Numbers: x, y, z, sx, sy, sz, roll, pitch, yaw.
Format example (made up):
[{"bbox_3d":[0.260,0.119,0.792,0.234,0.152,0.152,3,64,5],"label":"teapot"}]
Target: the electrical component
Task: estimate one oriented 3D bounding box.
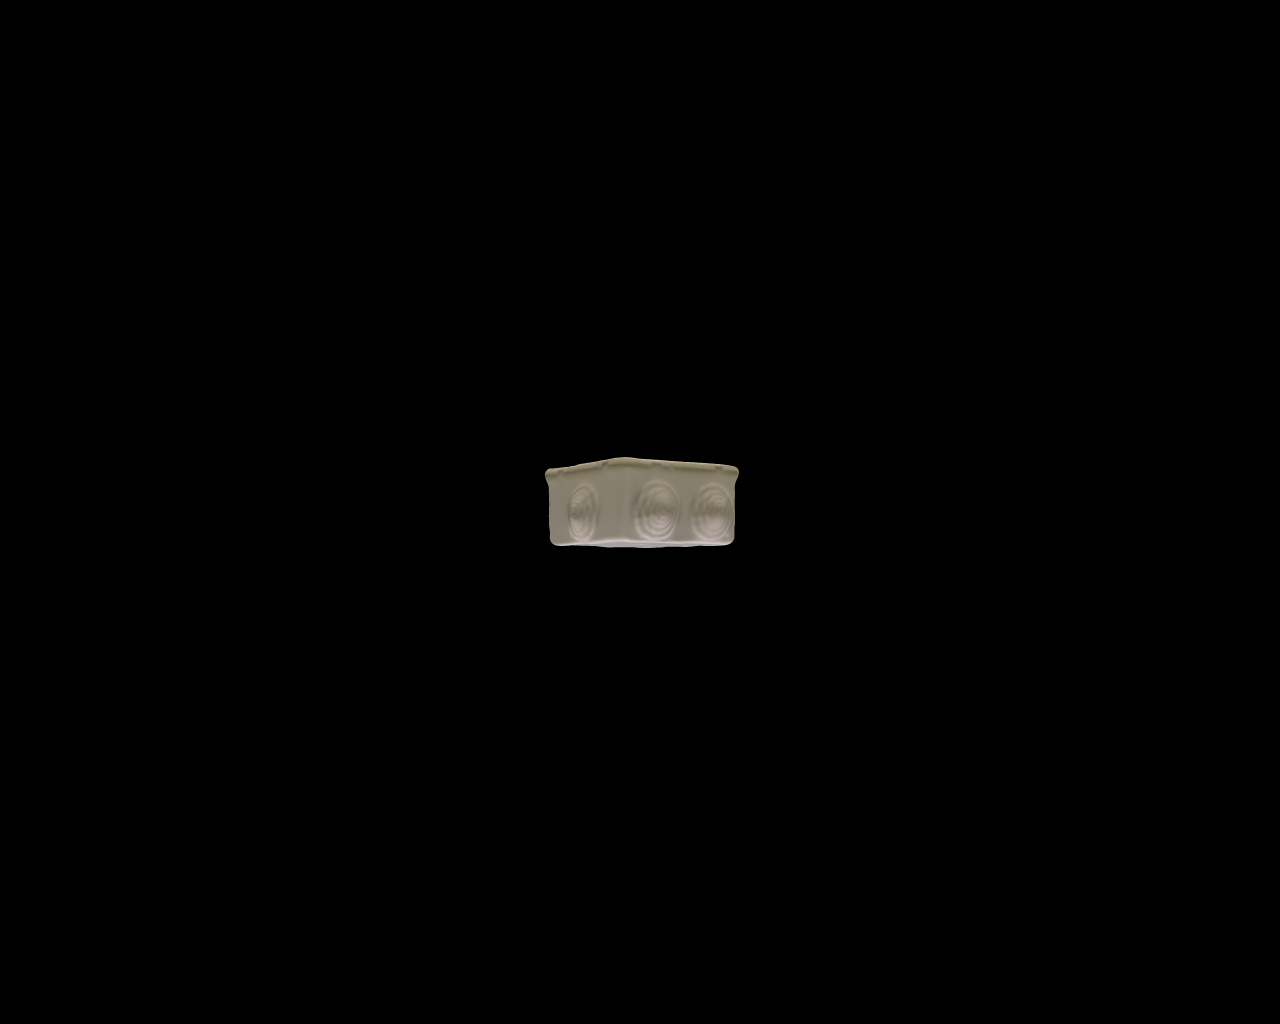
[{"bbox_3d":[0.001,-0.003,0.650,0.100,0.048,0.099,3,-5,-37],"label":"electrical component"}]
